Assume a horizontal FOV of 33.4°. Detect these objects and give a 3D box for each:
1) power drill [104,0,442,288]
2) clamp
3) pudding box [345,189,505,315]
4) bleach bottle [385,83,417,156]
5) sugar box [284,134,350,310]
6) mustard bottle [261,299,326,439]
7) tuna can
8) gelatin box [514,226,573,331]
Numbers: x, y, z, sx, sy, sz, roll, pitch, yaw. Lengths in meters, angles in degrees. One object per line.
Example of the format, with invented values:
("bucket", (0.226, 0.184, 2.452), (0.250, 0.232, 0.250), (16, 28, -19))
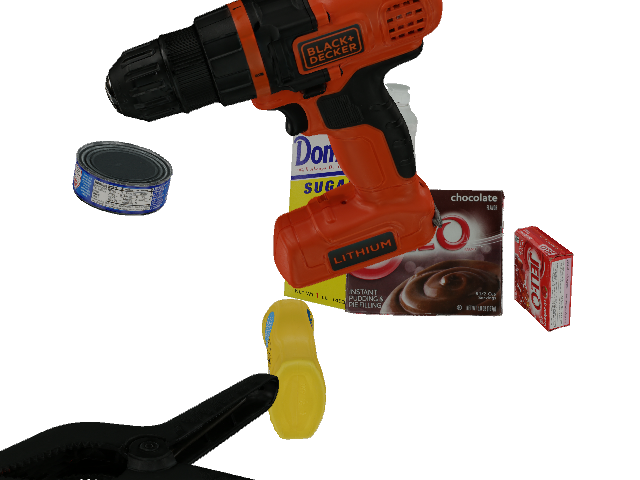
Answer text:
("power drill", (-0.011, -0.058, 0.612), (0.184, 0.187, 0.057), (-18, 45, -1))
("clamp", (-0.091, 0.122, 0.584), (0.209, 0.036, 0.165), (-1, 20, -15))
("pudding box", (0.075, 0.009, 0.769), (0.113, 0.090, 0.039), (1, -6, 6))
("bleach bottle", (0.075, -0.055, 1.242), (0.068, 0.251, 0.103), (-2, 22, -23))
("sugar box", (0.018, -0.028, 0.981), (0.093, 0.176, 0.048), (10, 17, 29))
("mustard bottle", (-0.031, 0.117, 1.123), (0.058, 0.096, 0.191), (-2, 26, -5))
("tuna can", (-0.177, -0.056, 0.955), (0.086, 0.034, 0.086), (13, 26, -6))
("gelatin box", (0.233, 0.039, 1.124), (0.030, 0.089, 0.073), (-13, 29, -15))
